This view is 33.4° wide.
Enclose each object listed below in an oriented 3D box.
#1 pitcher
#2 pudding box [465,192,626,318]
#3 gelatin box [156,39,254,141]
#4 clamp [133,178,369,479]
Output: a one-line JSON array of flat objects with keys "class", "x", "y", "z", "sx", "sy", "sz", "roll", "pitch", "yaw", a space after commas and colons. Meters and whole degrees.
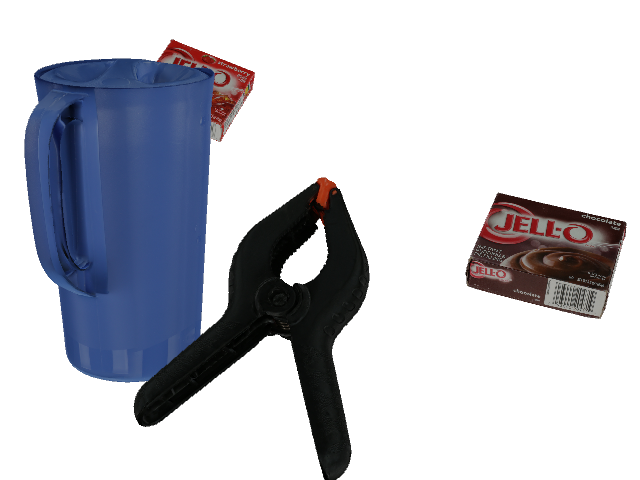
[{"class": "pitcher", "x": -0.154, "y": -0.015, "z": 0.825, "sx": 0.149, "sy": 0.243, "sz": 0.145, "roll": -5, "pitch": 19, "yaw": -20}, {"class": "pudding box", "x": 0.185, "y": 0.011, "z": 0.874, "sx": 0.113, "sy": 0.039, "sz": 0.090, "roll": 16, "pitch": 45, "yaw": 15}, {"class": "gelatin box", "x": -0.117, "y": -0.142, "z": 0.998, "sx": 0.089, "sy": 0.073, "sz": 0.030, "roll": 23, "pitch": -33, "yaw": 6}, {"class": "clamp", "x": -0.013, "y": 0.047, "z": 0.584, "sx": 0.120, "sy": 0.171, "sz": 0.039, "roll": 24, "pitch": -20, "yaw": 14}]
